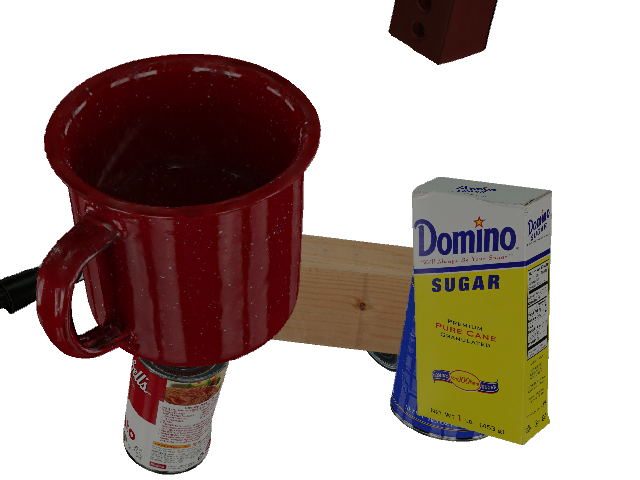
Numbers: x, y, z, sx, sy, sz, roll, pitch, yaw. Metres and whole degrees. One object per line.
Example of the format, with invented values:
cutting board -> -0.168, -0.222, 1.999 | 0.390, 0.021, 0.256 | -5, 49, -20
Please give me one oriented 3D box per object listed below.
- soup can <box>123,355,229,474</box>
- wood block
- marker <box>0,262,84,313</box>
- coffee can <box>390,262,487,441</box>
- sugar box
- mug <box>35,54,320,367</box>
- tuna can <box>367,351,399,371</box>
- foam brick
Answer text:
soup can -> -0.106, 0.112, 0.775 | 0.068, 0.102, 0.068 | 9, 37, -7
wood block -> -0.009, 0.050, 1.099 | 0.206, 0.091, 0.090 | 7, 19, 0
marker -> -0.122, 0.009, 0.579 | 0.120, 0.020, 0.020 | -26, 15, -33
coffee can -> 0.123, 0.093, 0.957 | 0.103, 0.140, 0.103 | 6, 22, -3
sugar box -> 0.113, 0.048, 0.756 | 0.093, 0.176, 0.048 | 10, 23, 38
mug -> -0.054, -0.002, 0.380 | 0.093, 0.081, 0.117 | 24, 46, 22
tuna can -> 0.080, 0.114, 1.275 | 0.033, 0.086, 0.086 | -36, 17, -24
foam brick -> 0.088, -0.170, 0.733 | 0.051, 0.078, 0.053 | -26, 51, -35
